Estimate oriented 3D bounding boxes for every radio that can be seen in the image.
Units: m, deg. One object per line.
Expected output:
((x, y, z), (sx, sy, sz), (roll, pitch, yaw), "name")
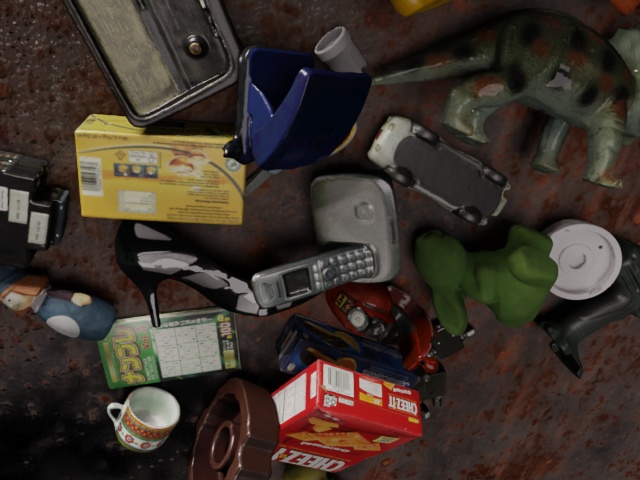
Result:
((-0.164, -0.234, 0.494), (0.131, 0.073, 0.229), (-22, 121, 0), "radio")

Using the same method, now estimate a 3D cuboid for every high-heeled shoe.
((-0.117, 0.023, 0.660), (0.249, 0.086, 0.145), (-8, 95, -24), "high-heeled shoe")

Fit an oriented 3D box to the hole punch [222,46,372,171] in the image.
((-0.017, -0.124, 0.533), (0.142, 0.092, 0.115), (-20, 125, -52), "hole punch")

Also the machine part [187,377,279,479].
((-0.119, 0.281, 0.730), (0.056, 0.179, 0.179), (25, 110, -27), "machine part")

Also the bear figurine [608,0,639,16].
((0.314, -0.313, 0.536), (0.196, 0.132, 0.120), (19, 96, -27), "bear figurine")

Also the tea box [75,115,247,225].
((-0.164, -0.075, 0.577), (0.170, 0.068, 0.098), (4, 116, -11), "tea box")

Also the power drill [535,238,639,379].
((0.454, 0.121, 0.826), (0.207, 0.086, 0.231), (-36, 118, 12), "power drill")

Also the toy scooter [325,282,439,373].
((0.093, 0.112, 0.705), (0.184, 0.135, 0.075), (27, 110, -23), "toy scooter")

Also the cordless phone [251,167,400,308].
((-0.001, -0.002, 0.629), (0.184, 0.089, 0.146), (-19, 121, -16), "cordless phone")

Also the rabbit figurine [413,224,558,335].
((0.204, 0.042, 0.719), (0.170, 0.121, 0.159), (18, 129, 7), "rabbit figurine")

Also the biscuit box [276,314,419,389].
((0.040, 0.173, 0.769), (0.202, 0.059, 0.062), (22, 111, -23), "biscuit box")

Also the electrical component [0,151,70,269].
((-0.343, -0.034, 0.571), (0.134, 0.058, 0.114), (13, 116, -19), "electrical component")

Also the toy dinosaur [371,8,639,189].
((0.250, -0.181, 0.597), (0.405, 0.131, 0.192), (18, 97, -17), "toy dinosaur")

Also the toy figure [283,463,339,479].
((0.000, 0.421, 0.882), (0.082, 0.089, 0.180), (-47, 132, -17), "toy figure")

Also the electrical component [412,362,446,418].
((0.161, 0.232, 0.837), (0.078, 0.045, 0.102), (-5, 119, -9), "electrical component")

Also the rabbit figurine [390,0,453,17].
((0.096, -0.312, 0.509), (0.162, 0.122, 0.173), (-18, 107, 8), "rabbit figurine")

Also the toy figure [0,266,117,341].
((-0.319, 0.070, 0.631), (0.154, 0.058, 0.064), (30, 101, -24), "toy figure")

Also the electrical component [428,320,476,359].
((0.187, 0.146, 0.810), (0.094, 0.021, 0.063), (-28, 119, 3), "electrical component")

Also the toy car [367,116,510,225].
((0.151, -0.082, 0.661), (0.201, 0.056, 0.073), (25, 103, -24), "toy car")
